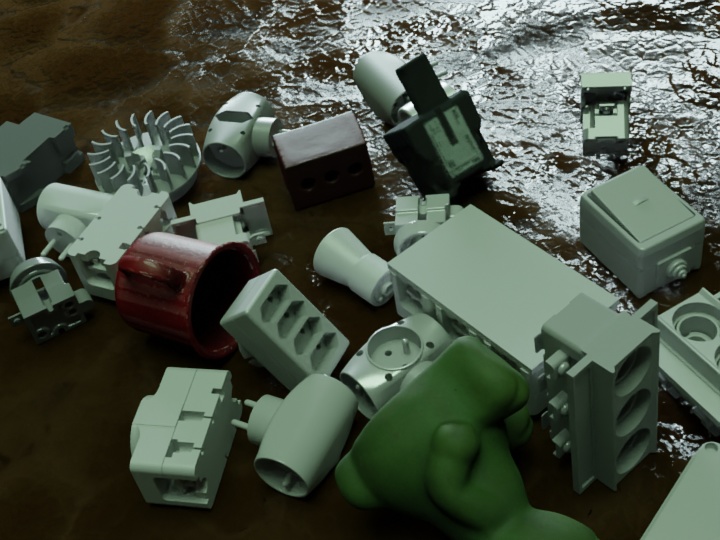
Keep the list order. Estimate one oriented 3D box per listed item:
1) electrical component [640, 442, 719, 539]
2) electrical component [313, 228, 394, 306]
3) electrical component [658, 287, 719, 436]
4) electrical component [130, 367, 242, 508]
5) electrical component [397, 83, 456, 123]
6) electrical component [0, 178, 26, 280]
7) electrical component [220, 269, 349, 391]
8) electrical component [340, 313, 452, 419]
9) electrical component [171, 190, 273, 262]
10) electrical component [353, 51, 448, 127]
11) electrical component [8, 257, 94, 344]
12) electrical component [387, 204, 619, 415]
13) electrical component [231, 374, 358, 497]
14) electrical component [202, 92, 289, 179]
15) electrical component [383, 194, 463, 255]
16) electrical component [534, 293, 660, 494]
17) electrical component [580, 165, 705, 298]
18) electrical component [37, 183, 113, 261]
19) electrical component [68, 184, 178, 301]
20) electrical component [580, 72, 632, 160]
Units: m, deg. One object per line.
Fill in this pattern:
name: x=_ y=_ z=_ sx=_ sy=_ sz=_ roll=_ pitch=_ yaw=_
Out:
electrical component: x=0.215 y=0.168 z=0.643 sx=0.078 sy=0.057 sz=0.113 roll=24 pitch=55 yaw=30
electrical component: x=0.000 y=0.000 z=0.865 sx=0.065 sy=0.044 sz=0.044 roll=35 pitch=60 yaw=30
electrical component: x=0.254 y=0.078 z=0.721 sx=0.079 sy=0.063 sz=0.121 roll=-27 pitch=47 yaw=-15
electrical component: x=-0.126 y=0.118 z=0.766 sx=0.056 sy=0.050 sz=0.089 roll=2 pitch=46 yaw=13
electrical component: x=0.067 y=-0.135 z=0.975 sx=0.047 sy=0.055 sz=0.055 roll=-31 pitch=48 yaw=-13
electrical component: x=-0.331 y=-0.025 z=0.940 sx=0.062 sy=0.061 sz=0.096 roll=-19 pitch=45 yaw=-7
electrical component: x=-0.067 y=0.051 z=0.810 sx=0.076 sy=0.083 sz=0.047 roll=-23 pitch=28 yaw=48
electrical component: x=0.039 y=0.079 z=0.776 sx=0.077 sy=0.044 sz=0.079 roll=-36 pitch=50 yaw=-22
electrical component: x=-0.115 y=-0.027 z=0.913 sx=0.081 sy=0.042 sz=0.063 roll=-15 pitch=47 yaw=-2
electrical component: x=0.045 y=-0.180 z=1.031 sx=0.079 sy=0.043 sz=0.077 roll=-25 pitch=46 yaw=-14
electrical component: x=-0.261 y=0.023 z=0.891 sx=0.066 sy=0.048 sz=0.055 roll=-26 pitch=54 yaw=-15
electrical component: x=0.105 y=0.029 z=0.800 sx=0.089 sy=0.061 sz=0.150 roll=-35 pitch=49 yaw=-22
electrical component: x=-0.053 y=0.112 z=0.762 sx=0.079 sy=0.044 sz=0.077 roll=14 pitch=50 yaw=24
electrical component: x=-0.097 y=-0.125 z=1.004 sx=0.079 sy=0.043 sz=0.077 roll=7 pitch=48 yaw=17
electrical component: x=0.052 y=-0.030 z=0.881 sx=0.066 sy=0.048 sz=0.055 roll=-4 pitch=38 yaw=8
electrical component: x=0.155 y=0.078 z=0.699 sx=0.079 sy=0.121 sz=0.063 roll=-36 pitch=48 yaw=-23
electrical component: x=0.222 y=-0.030 z=0.835 sx=0.062 sy=0.061 sz=0.096 roll=-25 pitch=46 yaw=-13
electrical component: x=-0.250 y=-0.037 z=0.948 sx=0.077 sy=0.044 sz=0.079 roll=12 pitch=50 yaw=21
electrical component: x=-0.196 y=-0.020 z=0.912 sx=0.050 sy=0.055 sz=0.089 roll=13 pitch=50 yaw=23
electrical component: x=0.213 y=-0.132 z=0.931 sx=0.042 sy=0.081 sz=0.063 roll=-1 pitch=75 yaw=11
